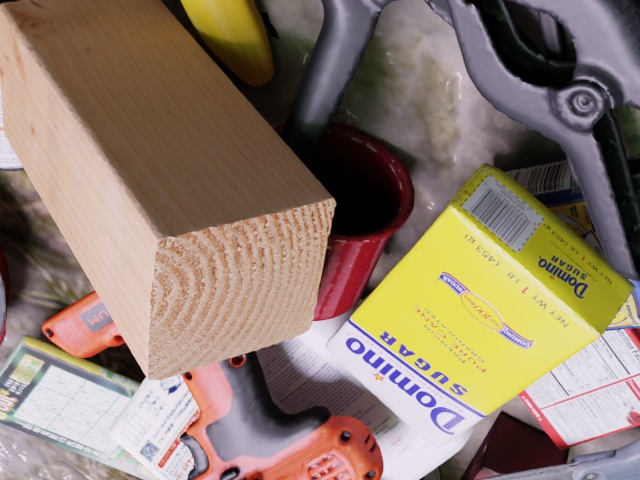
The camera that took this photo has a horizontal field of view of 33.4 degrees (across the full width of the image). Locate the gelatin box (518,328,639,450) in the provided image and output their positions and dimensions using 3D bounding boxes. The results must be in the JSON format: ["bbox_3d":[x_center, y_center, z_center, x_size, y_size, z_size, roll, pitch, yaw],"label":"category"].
[{"bbox_3d":[0.162,0.079,0.631,0.089,0.030,0.073,-28,109,34],"label":"gelatin box"}]

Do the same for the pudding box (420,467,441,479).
[{"bbox_3d":[0.044,0.196,0.768,0.090,0.039,0.113,3,126,22],"label":"pudding box"}]

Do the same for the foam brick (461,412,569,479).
[{"bbox_3d":[0.121,0.163,0.698,0.051,0.053,0.078,25,129,6],"label":"foam brick"}]

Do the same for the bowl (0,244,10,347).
[{"bbox_3d":[-0.283,0.014,0.771,0.162,0.055,0.162,12,128,16],"label":"bowl"}]

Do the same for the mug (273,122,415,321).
[{"bbox_3d":[-0.004,0.001,0.598,0.093,0.117,0.082,14,136,-7],"label":"mug"}]

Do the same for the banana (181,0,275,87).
[{"bbox_3d":[-0.051,-0.169,0.541,0.070,0.037,0.198,17,130,12],"label":"banana"}]

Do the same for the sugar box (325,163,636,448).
[{"bbox_3d":[0.074,0.043,0.562,0.093,0.048,0.176,42,144,5],"label":"sugar box"}]

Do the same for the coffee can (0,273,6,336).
[{"bbox_3d":[-0.291,0.046,0.692,0.141,0.102,0.103,-10,119,31],"label":"coffee can"}]

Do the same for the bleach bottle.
[{"bbox_3d":[-0.021,0.051,0.675,0.251,0.068,0.103,41,131,-5],"label":"bleach bottle"}]

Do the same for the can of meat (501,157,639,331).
[{"bbox_3d":[0.137,0.003,0.570,0.084,0.057,0.102,-10,119,28],"label":"can of meat"}]

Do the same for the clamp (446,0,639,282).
[{"bbox_3d":[0.125,-0.066,0.439,0.171,0.039,0.120,47,130,-11],"label":"clamp"}]

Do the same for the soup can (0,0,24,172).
[{"bbox_3d":[-0.185,-0.100,0.633,0.068,0.068,0.102,19,130,11],"label":"soup can"}]

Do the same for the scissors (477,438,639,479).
[{"bbox_3d":[0.175,0.145,0.642,0.202,0.016,0.096,-23,132,17],"label":"scissors"}]

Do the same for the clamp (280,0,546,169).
[{"bbox_3d":[0.027,-0.120,0.512,0.164,0.036,0.210,-20,112,3],"label":"clamp"}]

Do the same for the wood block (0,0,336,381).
[{"bbox_3d":[-0.088,-0.038,0.548,0.206,0.090,0.090,50,143,38],"label":"wood block"}]

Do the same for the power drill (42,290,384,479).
[{"bbox_3d":[-0.081,0.107,0.633,0.184,0.057,0.187,-32,93,14],"label":"power drill"}]
